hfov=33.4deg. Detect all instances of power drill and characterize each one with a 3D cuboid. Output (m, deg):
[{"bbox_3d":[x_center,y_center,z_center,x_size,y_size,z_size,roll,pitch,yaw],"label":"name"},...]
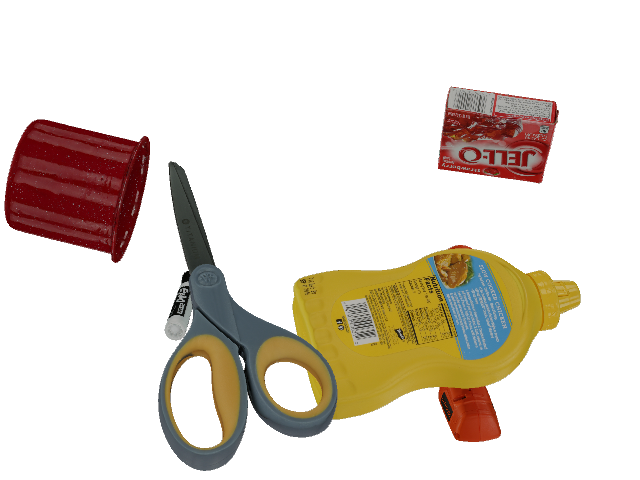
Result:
[{"bbox_3d":[0.166,0.118,1.144,0.057,0.188,0.184,-2,24,-3],"label":"power drill"}]

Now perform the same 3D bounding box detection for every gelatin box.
[{"bbox_3d":[0.144,-0.085,0.875,0.089,0.030,0.073,10,-36,7],"label":"gelatin box"}]

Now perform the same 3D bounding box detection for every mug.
[{"bbox_3d":[-0.172,-0.042,0.770,0.081,0.093,0.117,14,20,-2],"label":"mug"}]

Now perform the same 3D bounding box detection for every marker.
[{"bbox_3d":[-0.128,0.058,1.003,0.020,0.020,0.121,0,22,1],"label":"marker"}]

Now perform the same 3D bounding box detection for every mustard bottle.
[{"bbox_3d":[0.083,0.054,0.715,0.191,0.096,0.058,-11,-32,-9],"label":"mustard bottle"}]

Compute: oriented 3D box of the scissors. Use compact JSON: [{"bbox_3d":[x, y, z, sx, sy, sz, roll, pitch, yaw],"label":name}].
[{"bbox_3d":[-0.040,0.031,0.560,0.096,0.201,0.016,4,-43,-5],"label":"scissors"}]
